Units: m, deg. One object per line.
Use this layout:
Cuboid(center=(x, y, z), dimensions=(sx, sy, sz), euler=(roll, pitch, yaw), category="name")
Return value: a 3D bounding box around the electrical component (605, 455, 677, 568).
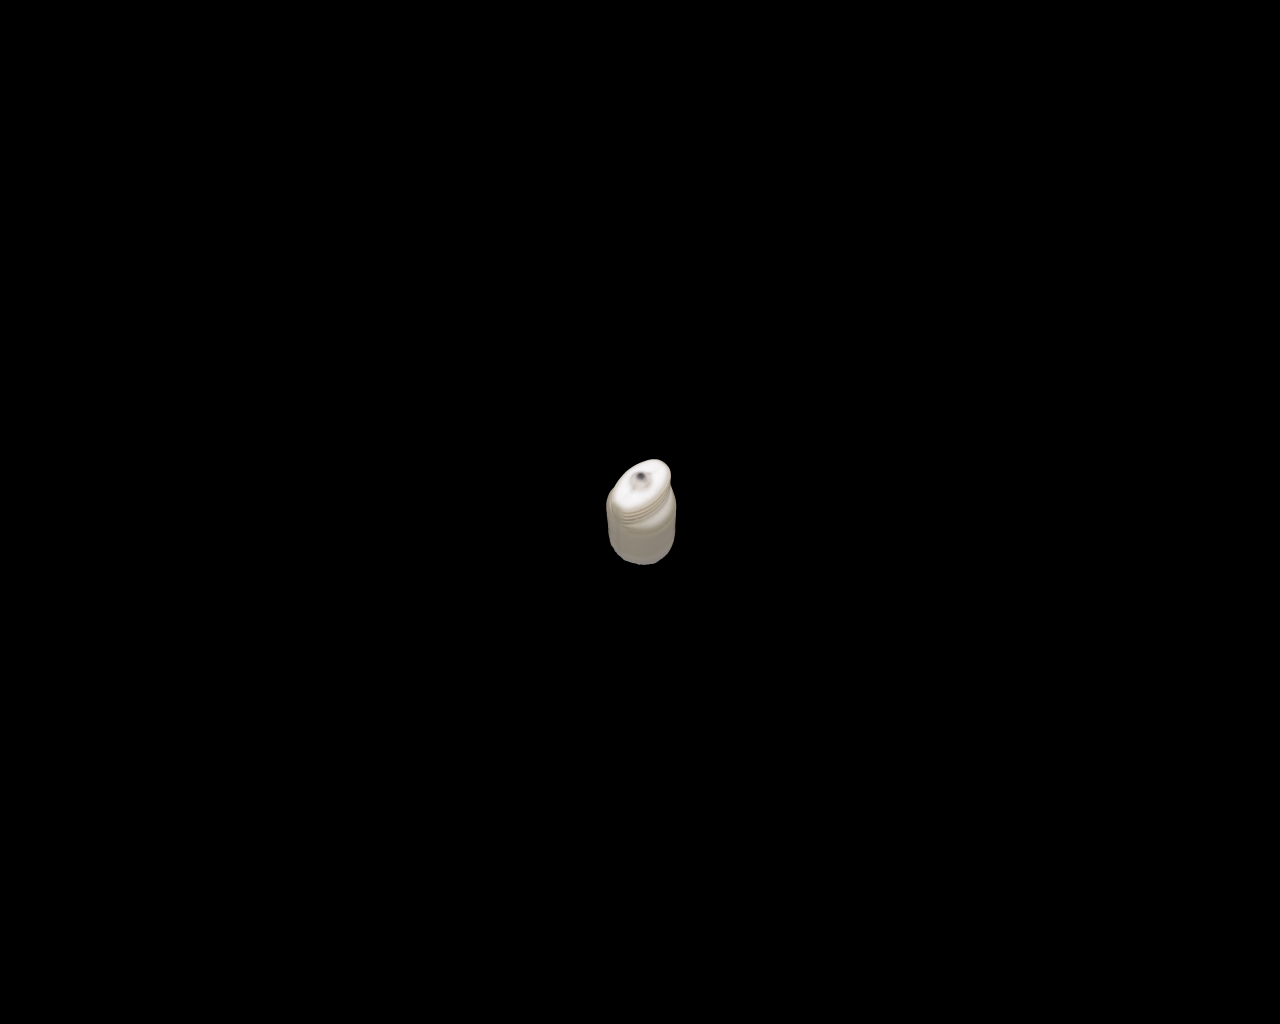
Cuboid(center=(0.001, -0.003, 0.650), dimensions=(0.043, 0.043, 0.080), euler=(0, -28, 0), category="electrical component")
